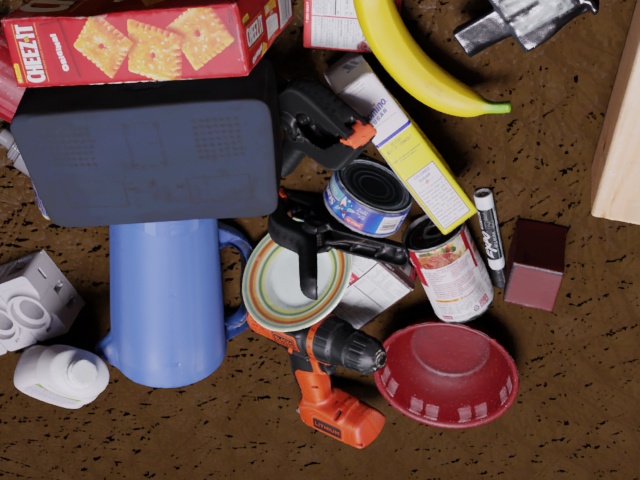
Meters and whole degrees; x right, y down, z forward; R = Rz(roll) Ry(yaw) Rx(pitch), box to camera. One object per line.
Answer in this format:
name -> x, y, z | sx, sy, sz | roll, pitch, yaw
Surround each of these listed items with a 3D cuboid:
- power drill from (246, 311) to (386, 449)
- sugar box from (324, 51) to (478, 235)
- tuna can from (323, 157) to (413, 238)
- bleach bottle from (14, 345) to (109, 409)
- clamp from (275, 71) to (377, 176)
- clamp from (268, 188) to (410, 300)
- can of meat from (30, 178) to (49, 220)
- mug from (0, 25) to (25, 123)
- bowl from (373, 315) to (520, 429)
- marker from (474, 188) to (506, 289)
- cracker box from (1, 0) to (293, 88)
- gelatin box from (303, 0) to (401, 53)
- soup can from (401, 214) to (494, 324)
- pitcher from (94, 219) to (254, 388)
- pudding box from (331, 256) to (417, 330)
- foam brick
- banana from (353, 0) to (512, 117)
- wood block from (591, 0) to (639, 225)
power drill -> 0.015, 0.149, 1.190 | 0.185, 0.057, 0.187 | 21, 143, 39
sugar box -> 0.076, -0.095, 1.012 | 0.048, 0.093, 0.176 | -35, 113, 7
tuna can -> 0.049, -0.044, 1.065 | 0.086, 0.086, 0.034 | 24, 127, -4
bleach bottle -> -0.287, 0.156, 1.227 | 0.102, 0.068, 0.251 | 21, 165, -20
clamp -> -0.024, -0.121, 0.993 | 0.210, 0.036, 0.164 | 17, 141, 59
clamp -> -0.007, 0.001, 1.074 | 0.172, 0.120, 0.039 | 31, 130, 40
can of meat -> -0.255, -0.077, 1.119 | 0.102, 0.057, 0.084 | -19, 131, -17
mug -> -0.306, -0.157, 1.081 | 0.081, 0.093, 0.117 | 31, 158, -15
bowl -> 0.143, 0.137, 1.194 | 0.162, 0.055, 0.162 | 7, 128, 10
marker -> 0.179, 0.001, 1.106 | 0.020, 0.020, 0.121 | -5, 125, 18
cracker box -> -0.147, -0.199, 0.949 | 0.214, 0.164, 0.072 | 0, 119, 14
gelatin box -> 0.030, -0.212, 0.979 | 0.089, 0.030, 0.073 | 6, 128, 6
soup can -> 0.134, 0.028, 1.107 | 0.069, 0.068, 0.102 | -14, 122, 23
pitcher -> -0.156, 0.028, 1.154 | 0.145, 0.149, 0.243 | 18, 128, 18
pudding box -> 0.037, 0.045, 1.165 | 0.090, 0.039, 0.114 | 40, 128, -15
foam brick -> 0.217, 0.024, 1.076 | 0.053, 0.078, 0.051 | 12, 130, 7
banana -> 0.085, -0.170, 0.958 | 0.197, 0.037, 0.070 | 39, 128, -23
wood block -> 0.305, -0.121, 0.936 | 0.090, 0.090, 0.206 | 11, 128, 7
